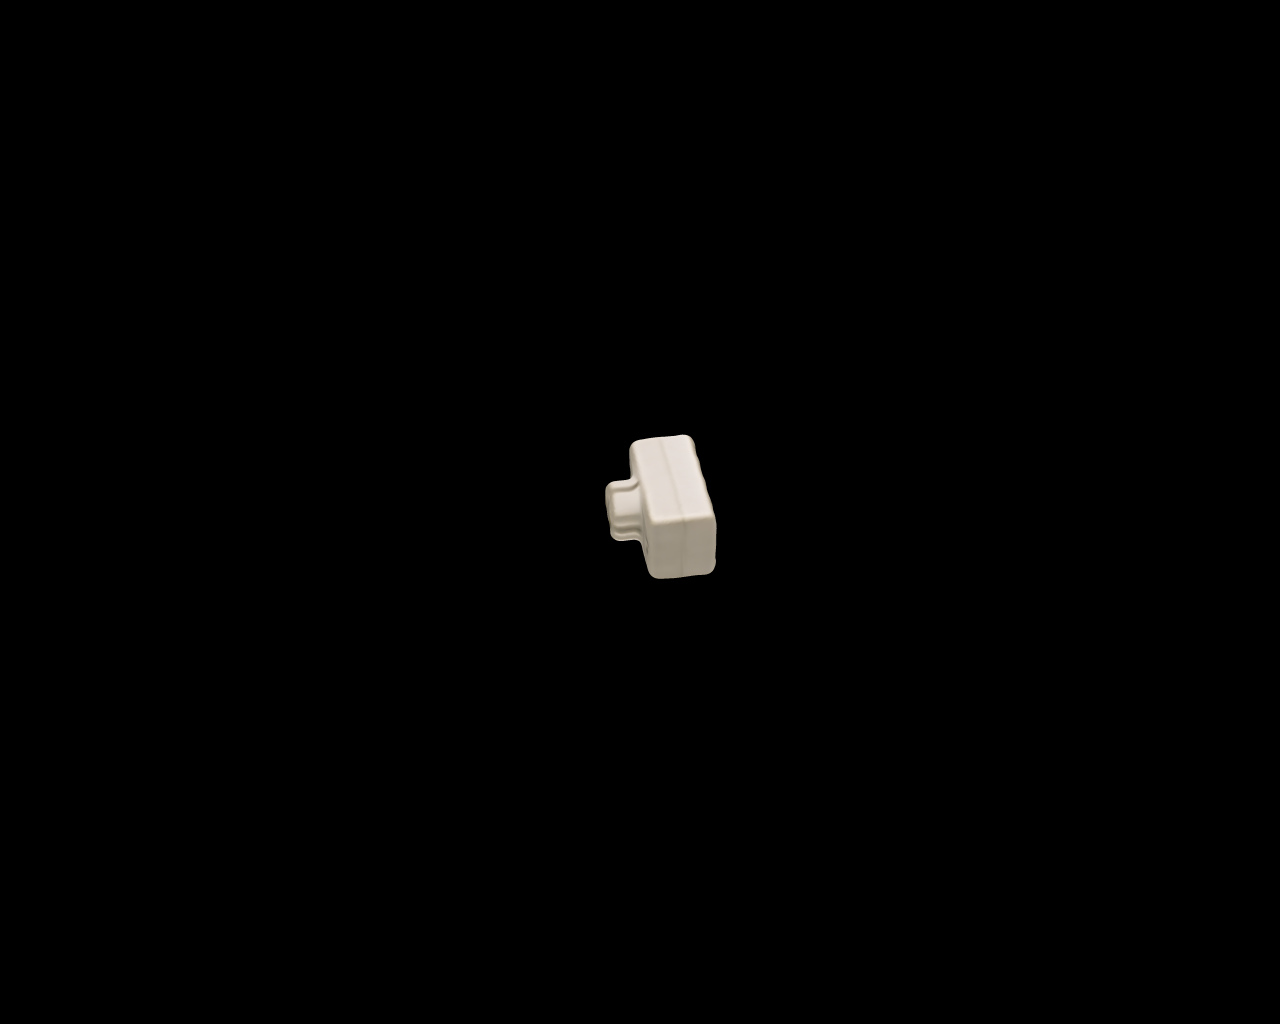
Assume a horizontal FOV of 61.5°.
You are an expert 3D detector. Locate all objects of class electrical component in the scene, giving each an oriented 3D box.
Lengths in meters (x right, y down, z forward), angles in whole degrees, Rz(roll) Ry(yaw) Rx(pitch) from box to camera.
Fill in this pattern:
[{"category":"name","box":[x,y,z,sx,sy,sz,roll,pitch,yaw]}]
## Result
[{"category":"electrical component","box":[0.001,-0.003,0.650,0.076,0.047,0.083,-5,40,-6]}]
